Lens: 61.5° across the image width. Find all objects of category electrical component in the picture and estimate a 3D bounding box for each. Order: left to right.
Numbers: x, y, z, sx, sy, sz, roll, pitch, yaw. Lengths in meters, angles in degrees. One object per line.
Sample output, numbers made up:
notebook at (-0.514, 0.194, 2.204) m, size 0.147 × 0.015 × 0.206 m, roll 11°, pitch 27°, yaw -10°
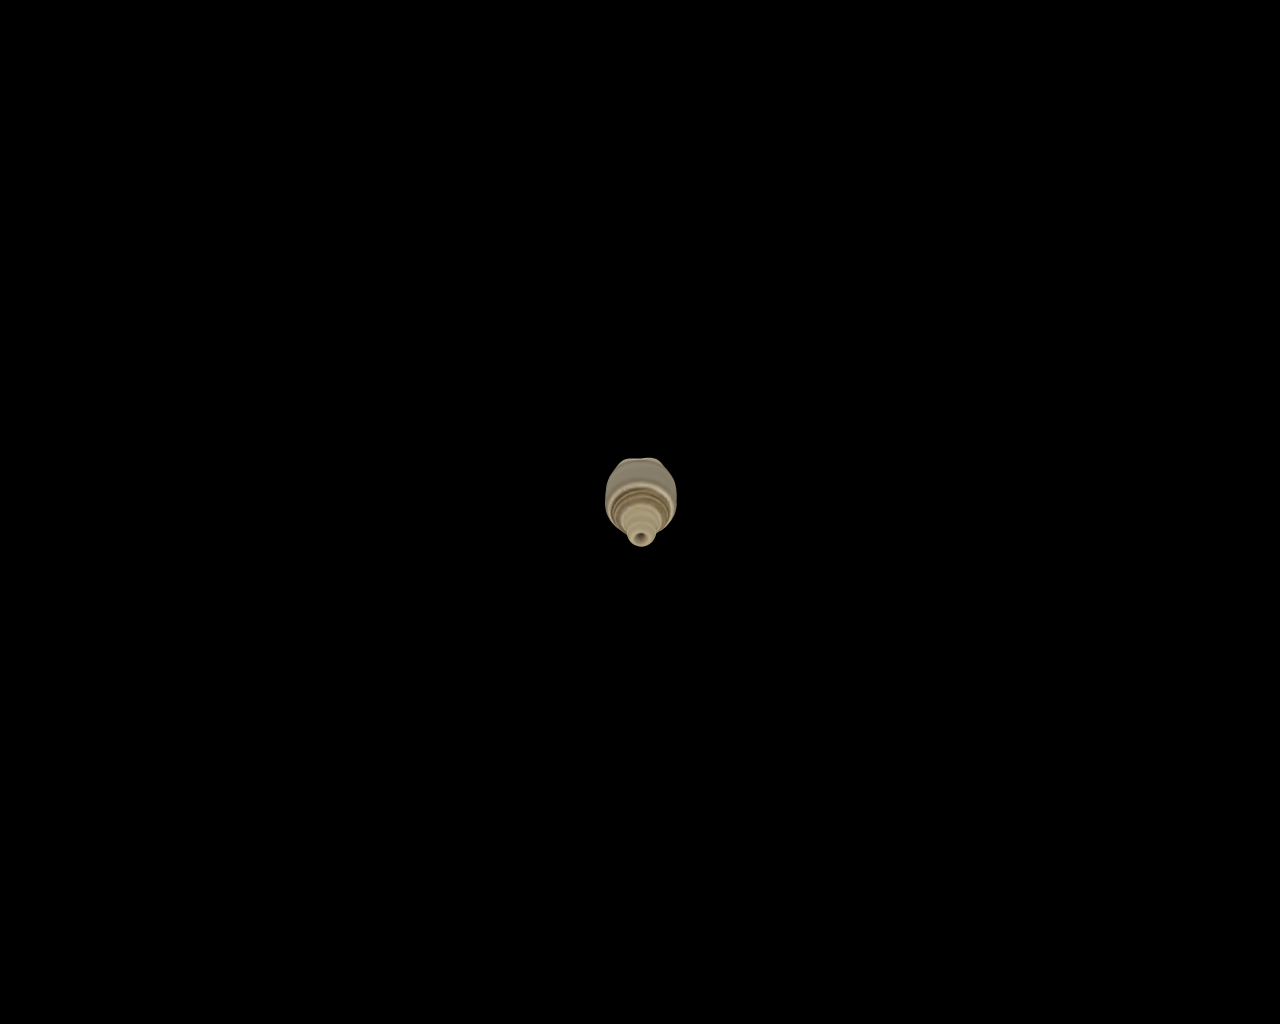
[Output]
electrical component at (0.001, -0.003, 0.650) m, size 0.043 × 0.043 × 0.062 m, roll 0°, pitch 37°, yaw 0°
